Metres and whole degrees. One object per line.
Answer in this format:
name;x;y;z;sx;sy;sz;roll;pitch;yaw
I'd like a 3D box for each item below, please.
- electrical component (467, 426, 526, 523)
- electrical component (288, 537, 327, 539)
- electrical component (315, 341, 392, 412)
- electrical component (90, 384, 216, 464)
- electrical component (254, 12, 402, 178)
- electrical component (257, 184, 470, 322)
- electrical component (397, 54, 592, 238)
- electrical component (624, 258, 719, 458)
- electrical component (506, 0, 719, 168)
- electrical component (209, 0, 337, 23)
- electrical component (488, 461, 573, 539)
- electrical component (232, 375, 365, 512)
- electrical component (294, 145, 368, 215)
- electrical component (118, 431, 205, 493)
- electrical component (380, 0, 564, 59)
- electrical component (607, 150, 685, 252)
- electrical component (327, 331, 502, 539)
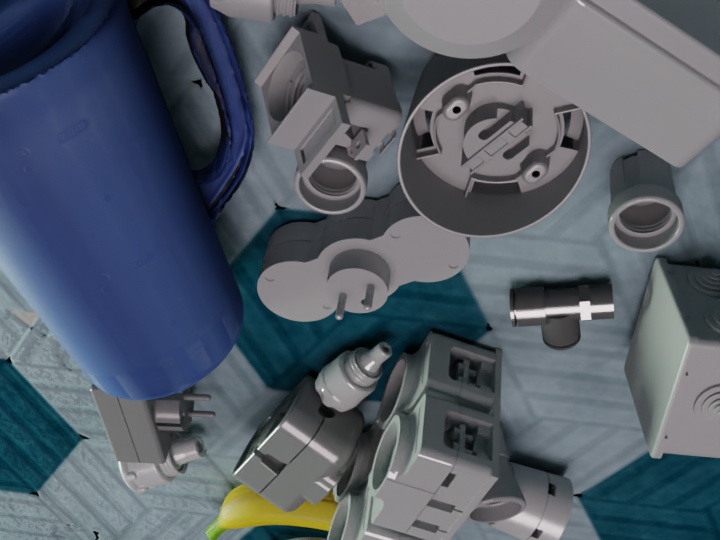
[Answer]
electrical component;0.090;0.141;0.765;0.044;0.065;0.044;-6;146;-4
electrical component;-0.035;0.268;0.909;0.108;0.060;0.108;4;134;5
electrical component;-0.001;0.069;0.733;0.035;0.035;0.061;33;127;-21
electrical component;-0.142;0.096;0.772;0.076;0.047;0.083;1;133;8
electrical component;-0.015;-0.089;0.562;0.064;0.081;0.042;12;139;-34
electrical component;0.000;0.000;0.639;0.138;0.073;0.052;-19;128;24
electrical component;0.071;-0.072;0.566;0.099;0.064;0.099;4;134;5
electrical component;0.199;0.053;0.641;0.048;0.099;0.099;5;122;-2
electrical component;0.131;-0.112;0.510;0.113;0.078;0.057;28;134;-17
electrical component;-0.041;-0.143;0.531;0.062;0.043;0.043;9;134;-1
electrical component;0.125;0.173;0.800;0.047;0.055;0.055;20;133;-6
electrical component;-0.041;0.128;0.774;0.059;0.053;0.095;36;130;-6
electrical component;-0.014;-0.060;0.603;0.040;0.046;0.040;4;134;5
electrical component;-0.150;0.141;0.819;0.062;0.048;0.048;-16;129;14
electrical component;0.048;-0.135;0.455;0.080;0.051;0.080;4;134;5
electrical component;0.157;-0.039;0.597;0.040;0.046;0.040;4;134;5
electrical component;0.031;0.142;0.747;0.060;0.105;0.186;19;133;-9
